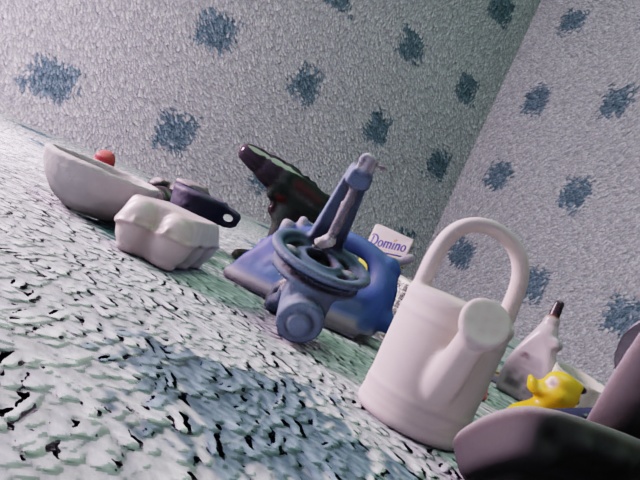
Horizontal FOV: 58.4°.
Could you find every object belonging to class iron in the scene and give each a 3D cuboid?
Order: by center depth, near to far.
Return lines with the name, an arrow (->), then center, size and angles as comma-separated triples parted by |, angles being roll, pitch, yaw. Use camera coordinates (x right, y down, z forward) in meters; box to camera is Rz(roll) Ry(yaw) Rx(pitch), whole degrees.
iron -> 0.005, 0.040, 0.827 | 0.258, 0.141, 0.118 | 24, 2, -2

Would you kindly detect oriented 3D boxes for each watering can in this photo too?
watering can -> 0.120, 0.075, 0.498 | 0.101, 0.194, 0.172 | 24, 2, -20

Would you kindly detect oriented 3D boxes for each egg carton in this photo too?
egg carton -> -0.193, -0.007, 0.735 | 0.107, 0.069, 0.150 | 25, 2, 6

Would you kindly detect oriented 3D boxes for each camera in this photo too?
camera -> -0.265, -0.067, 1.009 | 0.142, 0.101, 0.137 | 25, 2, 22

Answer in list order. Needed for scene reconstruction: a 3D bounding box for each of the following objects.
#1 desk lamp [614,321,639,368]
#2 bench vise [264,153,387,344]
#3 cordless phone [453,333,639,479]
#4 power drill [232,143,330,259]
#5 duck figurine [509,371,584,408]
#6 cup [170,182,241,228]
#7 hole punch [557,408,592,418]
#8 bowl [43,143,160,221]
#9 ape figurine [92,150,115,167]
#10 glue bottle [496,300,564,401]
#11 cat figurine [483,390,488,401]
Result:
desk lamp -> 0.440, 0.201, 0.747 | 0.117, 0.213, 0.204 | 26, 2, 34
bench vise -> -0.004, -0.002, 0.679 | 0.122, 0.220, 0.207 | 24, 2, -24
cordless phone -> 0.195, 0.117, 0.407 | 0.148, 0.185, 0.094 | 24, 2, -22
power drill -> -0.085, -0.047, 1.091 | 0.230, 0.208, 0.075 | 24, 2, -14
duck figurine -> 0.285, 0.203, 0.687 | 0.104, 0.086, 0.078 | 25, 2, 11
cup -> -0.191, -0.026, 0.904 | 0.117, 0.095, 0.092 | 25, 2, 5
hole punch -> 0.264, 0.196, 0.543 | 0.101, 0.091, 0.108 | 24, 2, -4
bowl -> -0.323, -0.073, 0.825 | 0.167, 0.075, 0.167 | 24, 2, -1
ape figurine -> -0.364, -0.104, 0.932 | 0.077, 0.092, 0.076 | 25, 2, 7
glue bottle -> 0.352, 0.177, 0.920 | 0.077, 0.173, 0.037 | 26, 2, 38
cat figurine -> 0.226, 0.154, 0.822 | 0.067, 0.118, 0.128 | 25, 2, 8
